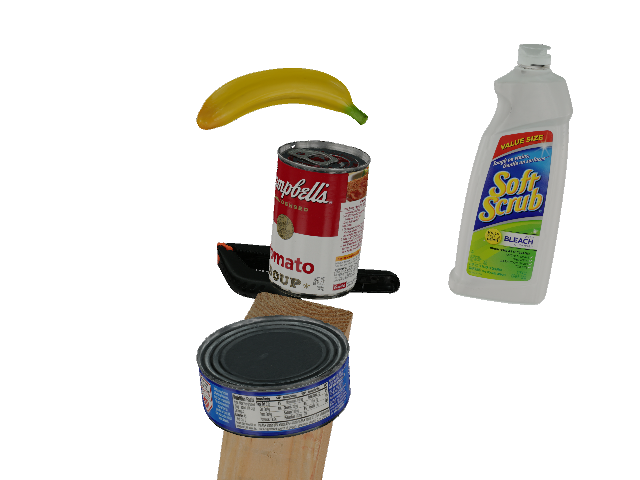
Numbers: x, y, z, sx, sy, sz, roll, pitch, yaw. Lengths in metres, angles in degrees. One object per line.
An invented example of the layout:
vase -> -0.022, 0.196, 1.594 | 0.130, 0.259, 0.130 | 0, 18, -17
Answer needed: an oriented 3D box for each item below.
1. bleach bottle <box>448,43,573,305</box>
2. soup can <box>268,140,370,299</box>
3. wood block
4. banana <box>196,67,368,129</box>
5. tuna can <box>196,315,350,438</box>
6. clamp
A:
bleach bottle -> 0.188, -0.066, 1.046 | 0.103, 0.251, 0.068 | 8, 20, 14
soup can -> -0.002, -0.016, 0.789 | 0.068, 0.102, 0.068 | 5, 21, -2
wood block -> -0.036, 0.164, 0.971 | 0.090, 0.206, 0.090 | 12, 23, 6
banana -> -0.044, -0.149, 1.104 | 0.197, 0.037, 0.070 | -7, 48, -29
tuna can -> -0.026, 0.076, 0.602 | 0.086, 0.034, 0.086 | -3, 22, 1
clamp -> -0.039, 0.050, 1.181 | 0.210, 0.036, 0.164 | 17, 31, 26
